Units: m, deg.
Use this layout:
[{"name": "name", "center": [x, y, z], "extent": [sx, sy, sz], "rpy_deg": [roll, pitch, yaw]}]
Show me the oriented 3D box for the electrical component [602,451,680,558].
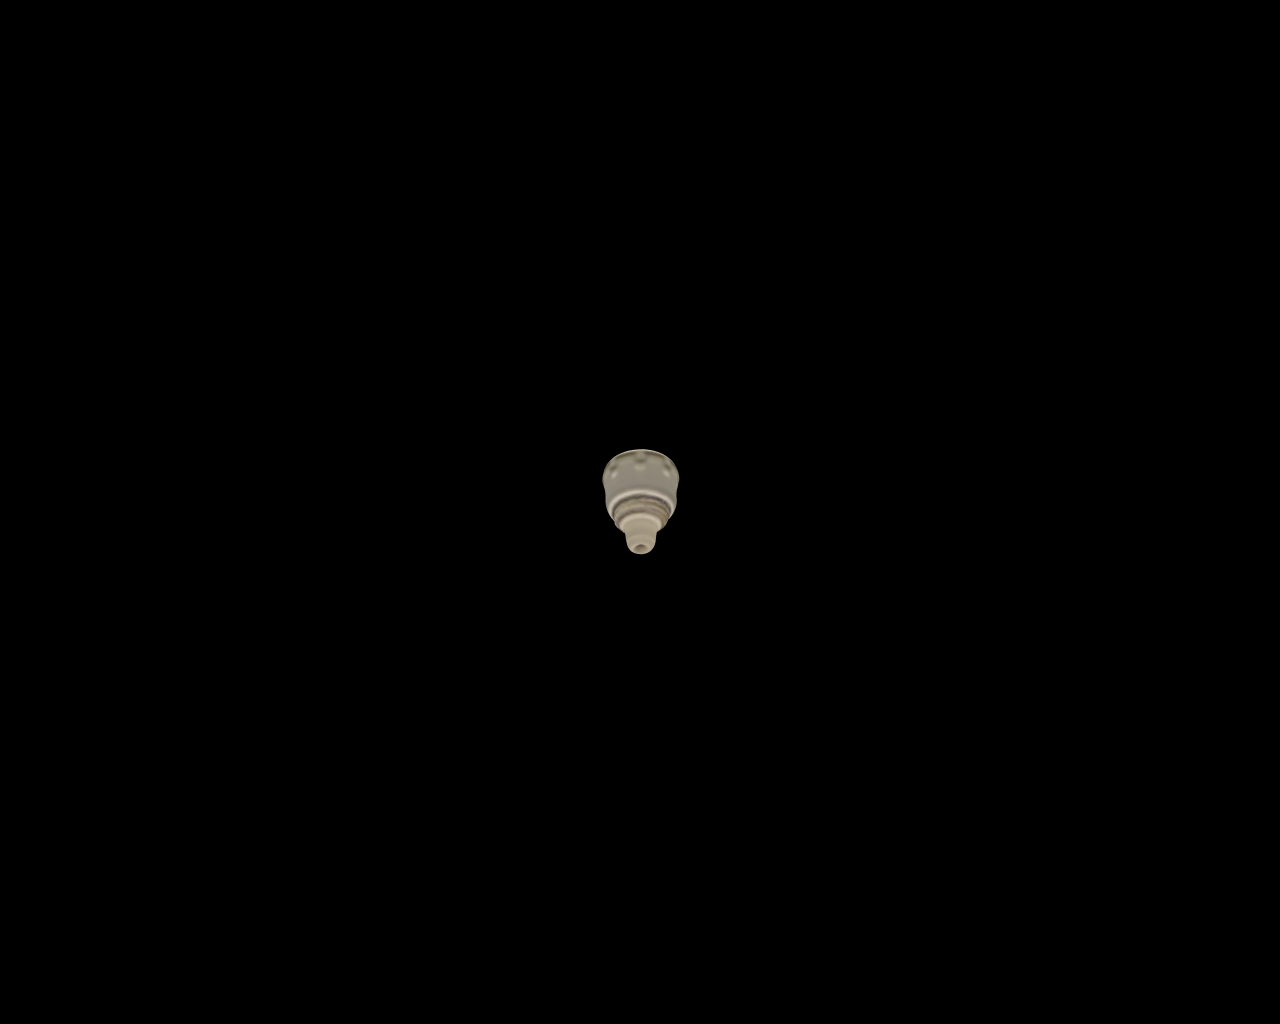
[{"name": "electrical component", "center": [0.001, -0.003, 0.650], "extent": [0.048, 0.062, 0.048], "rpy_deg": [0, -35, 0]}]
